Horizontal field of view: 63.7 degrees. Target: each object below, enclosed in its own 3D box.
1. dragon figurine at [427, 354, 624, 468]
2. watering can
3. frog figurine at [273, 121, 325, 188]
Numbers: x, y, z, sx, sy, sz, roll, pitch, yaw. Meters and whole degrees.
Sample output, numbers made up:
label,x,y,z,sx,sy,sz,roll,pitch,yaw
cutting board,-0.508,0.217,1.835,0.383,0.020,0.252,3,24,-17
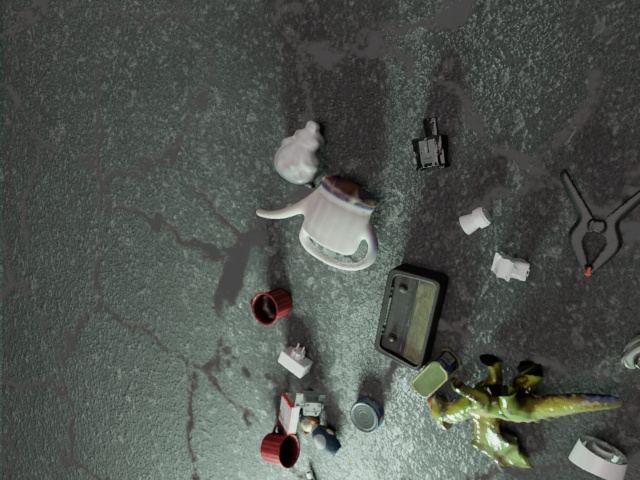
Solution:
label,x,y,z,sx,sy,sz,roll,pitch,yaw
dragon figurine,0.421,0.393,1.126,0.411,0.124,0.239,7,117,34
watering can,0.004,-0.066,1.305,0.350,0.105,0.221,30,111,16
frog figurine,-0.046,-0.225,1.323,0.140,0.123,0.156,55,134,36
